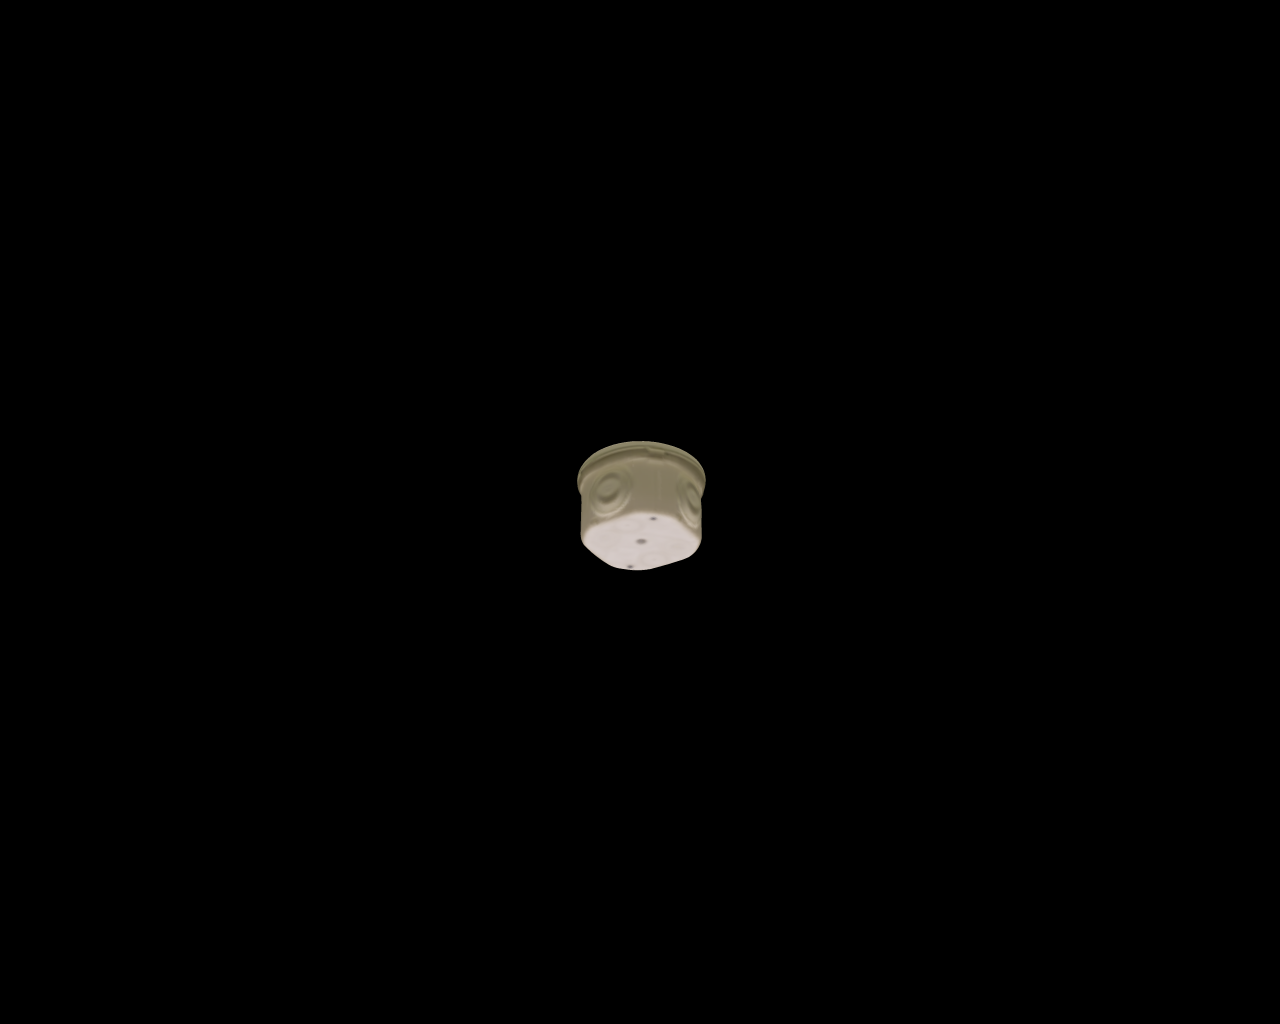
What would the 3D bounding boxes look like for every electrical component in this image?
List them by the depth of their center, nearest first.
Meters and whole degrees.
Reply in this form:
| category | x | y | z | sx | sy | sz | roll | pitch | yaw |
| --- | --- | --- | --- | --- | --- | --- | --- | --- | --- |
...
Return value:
| category | x | y | z | sx | sy | sz | roll | pitch | yaw |
| --- | --- | --- | --- | --- | --- | --- | --- | --- | --- |
| electrical component | 0.001 | -0.003 | 0.650 | 0.080 | 0.051 | 0.080 | 0 | -31 | 0 |
